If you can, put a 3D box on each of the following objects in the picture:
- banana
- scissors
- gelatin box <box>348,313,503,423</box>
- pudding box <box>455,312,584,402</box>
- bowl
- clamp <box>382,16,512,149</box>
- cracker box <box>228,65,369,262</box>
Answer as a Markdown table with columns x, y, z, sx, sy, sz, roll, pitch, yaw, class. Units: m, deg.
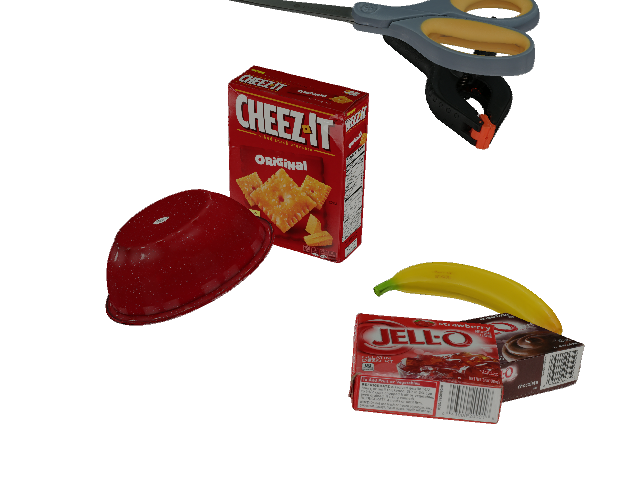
| x | y | z | sx | sy | sz | roll | pitch | yaw | class |
| --- | --- | --- | --- | --- | --- | --- | --- | --- | --- |
| 0.158 | 0.057 | 1.097 | 0.198 | 0.069 | 0.037 | 11 | -40 | 24 | banana |
| 0.047 | -0.145 | 0.663 | 0.202 | 0.016 | 0.096 | 23 | 46 | 27 | scissors |
| 0.063 | 0.076 | 0.650 | 0.089 | 0.030 | 0.073 | 5 | 25 | 2 | gelatin box |
| 0.138 | 0.093 | 0.852 | 0.113 | 0.039 | 0.090 | -4 | 17 | -35 | pudding box |
| -0.123 | 0.003 | 0.913 | 0.162 | 0.055 | 0.162 | -21 | 25 | 10 | bowl |
| 0.120 | -0.154 | 0.987 | 0.120 | 0.171 | 0.039 | -1 | -44 | -1 | clamp |
| -0.031 | -0.092 | 1.324 | 0.164 | 0.214 | 0.072 | 17 | 36 | 23 | cracker box |
